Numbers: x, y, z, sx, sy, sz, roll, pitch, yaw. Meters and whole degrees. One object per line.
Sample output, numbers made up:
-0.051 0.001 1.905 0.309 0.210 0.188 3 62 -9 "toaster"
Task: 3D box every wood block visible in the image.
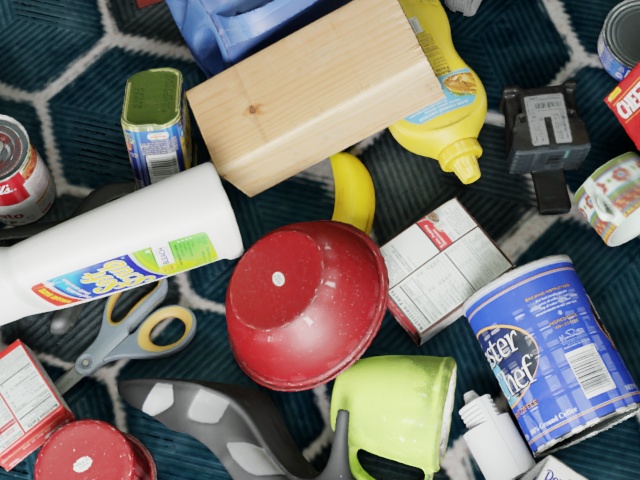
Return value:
-0.003 -0.133 0.966 0.206 0.090 0.091 -26 72 10 "wood block"

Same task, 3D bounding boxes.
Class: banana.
0.011 -0.001 0.978 0.070 0.037 0.197 3 65 27 "banana"

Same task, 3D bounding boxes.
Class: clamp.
-0.205 0.008 0.974 0.171 0.039 0.120 -28 74 -10 "clamp"

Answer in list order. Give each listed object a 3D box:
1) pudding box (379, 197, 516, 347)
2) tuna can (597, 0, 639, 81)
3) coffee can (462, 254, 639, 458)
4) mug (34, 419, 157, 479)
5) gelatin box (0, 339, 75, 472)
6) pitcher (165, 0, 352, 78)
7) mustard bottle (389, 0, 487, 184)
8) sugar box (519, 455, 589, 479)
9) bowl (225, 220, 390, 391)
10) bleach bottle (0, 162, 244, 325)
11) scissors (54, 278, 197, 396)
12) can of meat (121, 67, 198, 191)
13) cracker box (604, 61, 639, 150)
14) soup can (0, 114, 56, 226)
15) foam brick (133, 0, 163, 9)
0.105 0.027 0.962 0.113 0.039 0.090 -35 73 -10 "pudding box"
0.316 -0.193 1.044 0.086 0.034 0.086 0 69 1 "tuna can"
0.195 0.097 0.898 0.102 0.103 0.140 -22 70 -7 "coffee can"
-0.176 0.200 0.877 0.117 0.081 0.093 27 72 11 "mug"
-0.263 0.142 0.918 0.073 0.030 0.089 -39 59 -8 "gelatin box"
-0.020 -0.255 1.020 0.242 0.145 0.149 -33 69 -14 "pitcher"
0.104 -0.138 1.014 0.096 0.058 0.192 -22 70 -5 "mustard bottle"
0.140 0.256 0.818 0.048 0.093 0.176 32 54 4 "sugar box"
-0.024 0.044 0.911 0.162 0.055 0.162 -15 58 25 "bowl"
-0.195 0.017 0.911 0.250 0.102 0.068 -22 66 -6 "bleach bottle"
-0.186 0.113 0.944 0.096 0.016 0.201 28 72 15 "scissors"
-0.145 -0.096 0.968 0.057 0.084 0.102 -5 40 -1 "can of meat"
0.375 -0.071 0.946 0.163 0.072 0.214 -14 65 -36 "cracker box"
-0.284 -0.061 0.968 0.068 0.102 0.068 0 69 1 "soup can"
-0.179 -0.286 1.081 0.053 0.051 0.078 -21 70 -6 "foam brick"
